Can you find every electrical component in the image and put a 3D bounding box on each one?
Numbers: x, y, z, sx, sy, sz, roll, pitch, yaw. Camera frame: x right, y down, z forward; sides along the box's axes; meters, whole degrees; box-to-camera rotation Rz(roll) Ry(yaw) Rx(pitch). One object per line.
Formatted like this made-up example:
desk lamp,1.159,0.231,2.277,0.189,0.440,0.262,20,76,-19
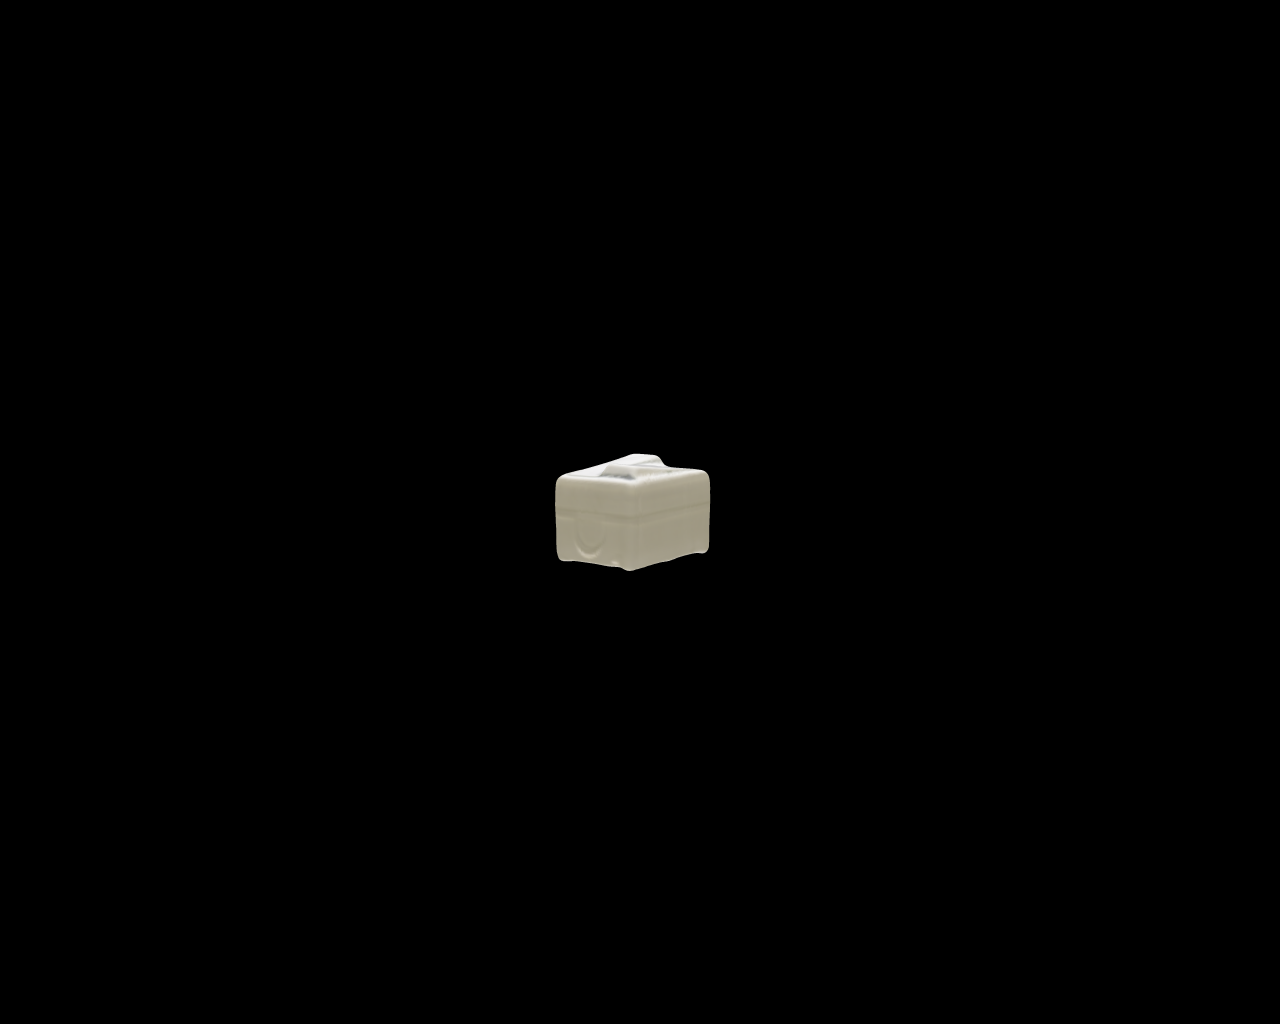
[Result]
electrical component,0.001,-0.003,0.650,0.062,0.061,0.096,7,12,39
